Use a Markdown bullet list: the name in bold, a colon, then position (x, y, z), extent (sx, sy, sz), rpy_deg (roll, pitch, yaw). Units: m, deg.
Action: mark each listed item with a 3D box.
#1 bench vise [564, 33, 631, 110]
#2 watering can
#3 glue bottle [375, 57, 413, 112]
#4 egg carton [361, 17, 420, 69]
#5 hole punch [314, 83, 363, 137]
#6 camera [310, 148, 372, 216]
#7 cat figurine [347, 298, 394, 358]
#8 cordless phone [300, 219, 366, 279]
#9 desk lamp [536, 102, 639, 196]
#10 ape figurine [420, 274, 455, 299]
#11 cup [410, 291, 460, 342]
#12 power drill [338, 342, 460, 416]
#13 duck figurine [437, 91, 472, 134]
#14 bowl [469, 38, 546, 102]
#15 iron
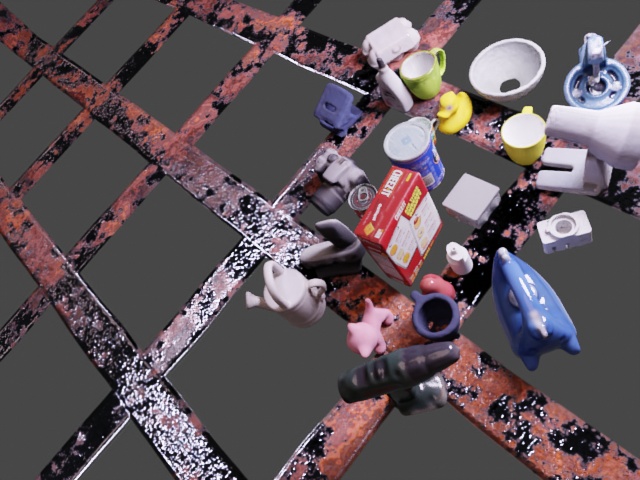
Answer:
- **bench vise**: position (0.542, -0.348, 1.158), extent (0.121, 0.220, 0.207), rpy_deg (-21, 56, 15)
- **watering can**: position (-0.077, 0.116, 1.227), extent (0.173, 0.195, 0.100), rpy_deg (-36, 53, 4)
- **glue bottle**: position (0.169, -0.383, 1.394), extent (0.077, 0.174, 0.037), rpy_deg (29, 79, 35)
- **egg carton**: position (0.188, -0.523, 1.528), extent (0.150, 0.070, 0.107), rpy_deg (-30, 54, 9)
- **hole punch**: position (0.041, -0.337, 1.484), extent (0.101, 0.091, 0.108), rpy_deg (-48, 53, -5)
- **camera**: position (0.028, -0.137, 1.373), extent (0.137, 0.101, 0.142), rpy_deg (-47, 53, -4)
- **cat figurine**: position (0.092, 0.181, 1.154), extent (0.067, 0.118, 0.128), rpy_deg (2, 64, 28)
- **cordless phone**: position (0.011, 0.004, 1.250), extent (0.147, 0.186, 0.094), rpy_deg (-15, 58, 19)
- **desk lamp**: position (0.510, -0.174, 1.081), extent (0.202, 0.214, 0.118), rpy_deg (9, 68, 30)
- **ape figurine**: position (0.227, 0.101, 1.147), extent (0.076, 0.092, 0.078), rpy_deg (4, 65, 28)
- **cup**: position (0.225, 0.153, 1.117), extent (0.092, 0.095, 0.117), rpy_deg (-43, 53, -1)
- **power drill**: position (0.157, 0.250, 1.026), extent (0.229, 0.209, 0.075), rpy_deg (-20, 56, 16)
- **duck figurine**: position (0.309, -0.311, 1.339), extent (0.077, 0.086, 0.105), rpy_deg (28, 78, 35)
- **bowl**: position (0.434, -0.377, 1.320), extent (0.167, 0.075, 0.167), rpy_deg (-12, 59, 21)
- **iron**: position (0.367, 0.097, 1.047), extent (0.118, 0.142, 0.258), rpy_deg (-26, 55, 12)
